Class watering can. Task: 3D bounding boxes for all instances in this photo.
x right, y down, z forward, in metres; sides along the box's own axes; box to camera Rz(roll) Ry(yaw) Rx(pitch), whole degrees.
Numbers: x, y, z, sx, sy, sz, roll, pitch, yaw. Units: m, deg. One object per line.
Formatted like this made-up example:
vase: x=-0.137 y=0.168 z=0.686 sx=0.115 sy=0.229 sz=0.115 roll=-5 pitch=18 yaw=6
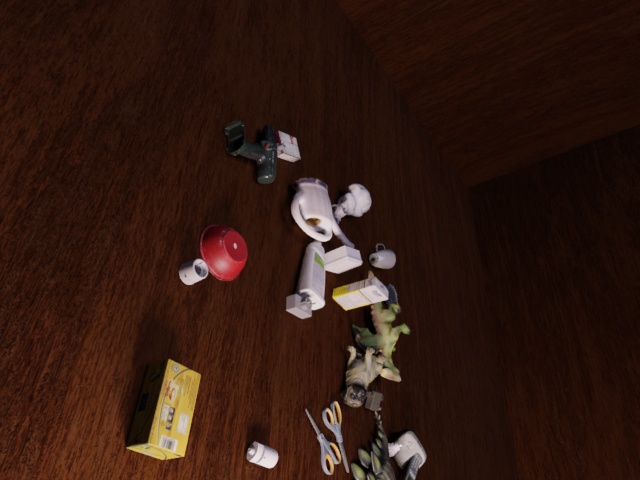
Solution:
watering can: x=0.006 y=-0.092 z=1.824 sx=0.344 sy=0.103 sz=0.229 roll=25 pitch=49 yaw=-50

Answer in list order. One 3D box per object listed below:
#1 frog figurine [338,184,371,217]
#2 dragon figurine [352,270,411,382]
frog figurine: x=0.140 y=-0.162 z=2.090 sx=0.160 sy=0.122 sz=0.137 roll=-5 pitch=95 yaw=-72
dragon figurine: x=0.206 y=0.322 z=1.904 sx=0.244 sy=0.120 sz=0.414 roll=-10 pitch=71 yaw=-52
